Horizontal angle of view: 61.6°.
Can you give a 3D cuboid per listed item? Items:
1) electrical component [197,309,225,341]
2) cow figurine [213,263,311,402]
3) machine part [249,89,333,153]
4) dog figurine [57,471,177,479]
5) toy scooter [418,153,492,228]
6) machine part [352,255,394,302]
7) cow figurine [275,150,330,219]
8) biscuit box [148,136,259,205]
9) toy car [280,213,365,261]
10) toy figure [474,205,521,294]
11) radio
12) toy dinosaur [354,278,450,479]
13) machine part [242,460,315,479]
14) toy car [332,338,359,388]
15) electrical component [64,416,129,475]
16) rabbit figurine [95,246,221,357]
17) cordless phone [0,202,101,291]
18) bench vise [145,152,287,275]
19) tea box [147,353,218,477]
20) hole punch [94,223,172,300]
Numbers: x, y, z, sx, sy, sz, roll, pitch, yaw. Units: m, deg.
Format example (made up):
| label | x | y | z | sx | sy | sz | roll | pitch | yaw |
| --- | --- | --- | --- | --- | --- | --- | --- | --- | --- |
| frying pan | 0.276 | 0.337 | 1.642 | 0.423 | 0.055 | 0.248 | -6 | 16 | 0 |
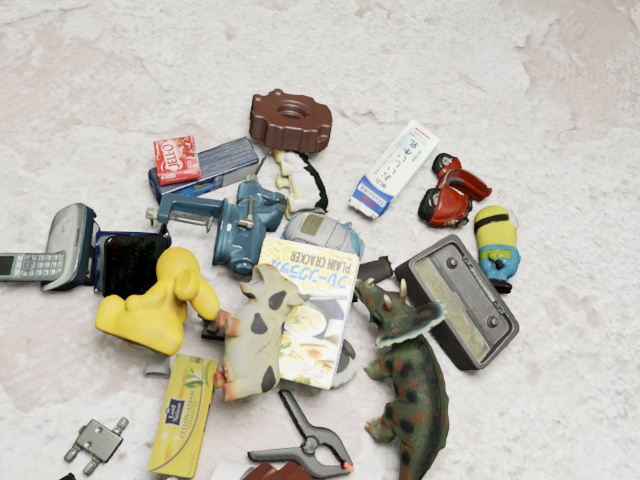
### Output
| label | x | y | z | sx | sy | sz | roll | pitch | yaw |
| --- | --- | --- | --- | --- | --- | --- | --- | --- | --- |
| electrical component | -0.168 | 0.140 | 0.885 | 0.078 | 0.102 | 0.045 | 8 | 71 | -5 |
| cow figurine | -0.086 | 0.132 | 0.796 | 0.127 | 0.086 | 0.194 | 3 | 94 | -30 |
| machine part | -0.058 | -0.237 | 1.066 | 0.179 | 0.056 | 0.179 | 9 | 38 | -7 |
| dog figurine | -0.286 | 0.412 | 0.761 | 0.191 | 0.121 | 0.172 | -6 | 105 | 21 |
| toy scooter | 0.283 | -0.091 | 1.104 | 0.135 | 0.075 | 0.184 | 24 | 60 | -1 |
| machine part | 0.075 | 0.071 | 1.007 | 0.139 | 0.039 | 0.084 | -24 | 66 | -19 |
| cow figurine | -0.035 | -0.125 | 1.050 | 0.098 | 0.068 | 0.167 | -7 | 69 | -16 |
| biscuit box | -0.219 | -0.128 | 1.016 | 0.203 | 0.059 | 0.063 | -23 | 73 | -21 |
| toy car | -0.002 | -0.003 | 0.970 | 0.162 | 0.102 | 0.109 | 22 | 63 | 16 |
| toy figure | 0.351 | 0.015 | 1.068 | 0.089 | 0.082 | 0.180 | 14 | 67 | -8 |
| radio | 0.254 | 0.112 | 0.989 | 0.131 | 0.073 | 0.229 | -32 | 87 | -24 |
| toy dinosaur | 0.150 | 0.251 | 0.859 | 0.131 | 0.192 | 0.405 | -4 | 66 | -12 |
| machine part | -0.062 | 0.431 | 0.741 | 0.201 | 0.087 | 0.200 | -38 | 111 | -25 |
| toy car | -0.012 | 0.162 | 0.937 | 0.073 | 0.056 | 0.202 | -35 | 77 | -16 |
| electrical component | -0.339 | 0.304 | 0.820 | 0.063 | 0.021 | 0.094 | 33 | 65 | 4 |
| rabbit figurine | -0.237 | 0.085 | 0.827 | 0.163 | 0.121 | 0.173 | -2 | 55 | 36 |
| cordless phone | -0.469 | 0.013 | 0.889 | 0.184 | 0.088 | 0.146 | 0 | 67 | -8 |
| bench vise | -0.182 | -0.047 | 0.959 | 0.241 | 0.128 | 0.223 | 9 | 62 | -13 |
| tea box | -0.206 | 0.269 | 0.824 | 0.068 | 0.098 | 0.169 | 12 | 66 | -6 |
| hole punch | -0.316 | 0.040 | 0.897 | 0.116 | 0.092 | 0.142 | 0 | 94 | -41 |
